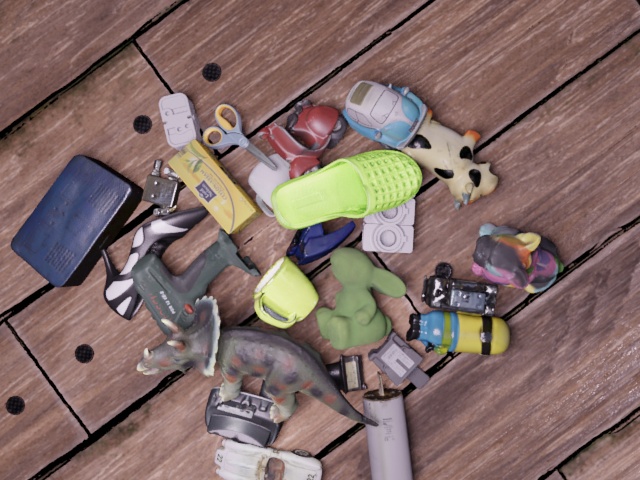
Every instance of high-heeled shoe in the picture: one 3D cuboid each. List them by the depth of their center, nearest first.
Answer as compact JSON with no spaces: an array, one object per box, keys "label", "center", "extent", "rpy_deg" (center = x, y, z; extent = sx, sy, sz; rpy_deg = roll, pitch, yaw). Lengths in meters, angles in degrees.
[{"label":"high-heeled shoe","center":[-0.295,0.043,0.993],"extent":[0.249,0.086,0.145],"rpy_deg":[-25,91,6]}]

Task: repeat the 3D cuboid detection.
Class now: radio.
[{"label":"radio","center":[-0.450,-0.037,0.999],"extent":[0.131,0.073,0.229],"rpy_deg":[36,89,2]}]

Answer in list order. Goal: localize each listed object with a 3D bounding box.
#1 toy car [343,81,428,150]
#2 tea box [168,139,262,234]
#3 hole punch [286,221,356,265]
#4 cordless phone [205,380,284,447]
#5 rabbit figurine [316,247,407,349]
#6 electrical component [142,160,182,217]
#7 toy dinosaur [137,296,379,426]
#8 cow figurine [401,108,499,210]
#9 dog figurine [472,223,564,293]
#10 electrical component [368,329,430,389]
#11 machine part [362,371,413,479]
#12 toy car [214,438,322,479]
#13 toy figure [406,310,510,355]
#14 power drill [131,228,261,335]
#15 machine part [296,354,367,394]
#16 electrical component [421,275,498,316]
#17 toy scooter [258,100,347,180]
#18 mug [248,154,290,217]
[{"label":"toy car","center":[0.101,-0.237,0.953],"extent":[0.162,0.102,0.109],"rpy_deg":[35,93,36]},{"label":"tea box","center":[-0.188,-0.094,0.982],"extent":[0.068,0.098,0.169],"rpy_deg":[-40,91,1]},{"label":"hole punch","center":[-0.002,-0.003,0.966],"extent":[0.092,0.142,0.116],"rpy_deg":[32,79,-3]},{"label":"cordless phone","center":[-0.127,0.277,0.999],"extent":[0.147,0.088,0.184],"rpy_deg":[15,79,2]},{"label":"rabbit figurine","center":[0.073,0.096,0.963],"extent":[0.159,0.121,0.170],"rpy_deg":[-6,95,-8]},{"label":"electrical component","center":[-0.293,-0.093,1.009],"extent":[0.078,0.045,0.102],"rpy_deg":[21,90,0]},{"label":"toy dinosaur","center":[-0.084,0.204,0.893],"extent":[0.405,0.192,0.131],"rpy_deg":[12,52,4]},{"label":"cow figurine","center":[0.238,-0.141,0.983],"extent":[0.195,0.085,0.127],"rpy_deg":[28,84,-1]},{"label":"dog figurine","center":[0.345,0.036,0.914],"extent":[0.192,0.219,0.108],"rpy_deg":[17,94,2]},{"label":"electrical component","center":[0.154,0.232,1.001],"extent":[0.075,0.048,0.119],"rpy_deg":[-43,88,1]},{"label":"machine part","center":[0.124,0.364,0.984],"extent":[0.079,0.079,0.243],"rpy_deg":[-6,90,1]},{"label":"toy car","center":[-0.096,0.420,0.998],"extent":[0.202,0.056,0.073],"rpy_deg":[12,90,0]},{"label":"toy figure","center":[0.253,0.171,0.978],"extent":[0.180,0.089,0.082],"rpy_deg":[8,96,-1]},{"label":"power drill","center":[-0.212,0.092,0.981],"extent":[0.207,0.086,0.231],"rpy_deg":[-35,114,1]},{"label":"machine part","center":[0.015,0.257,1.008],"extent":[0.139,0.039,0.084],"rpy_deg":[-10,98,-1]},{"label":"electrical component","center":[0.247,0.097,0.957],"extent":[0.115,0.134,0.058],"rpy_deg":[6,89,3]},{"label":"toy scooter","center":[-0.034,-0.185,0.957],"extent":[0.135,0.075,0.184],"rpy_deg":[31,60,-13]},{"label":"mug","center":[-0.074,-0.084,0.981],"extent":[0.107,0.081,0.109],"rpy_deg":[49,123,18]}]
